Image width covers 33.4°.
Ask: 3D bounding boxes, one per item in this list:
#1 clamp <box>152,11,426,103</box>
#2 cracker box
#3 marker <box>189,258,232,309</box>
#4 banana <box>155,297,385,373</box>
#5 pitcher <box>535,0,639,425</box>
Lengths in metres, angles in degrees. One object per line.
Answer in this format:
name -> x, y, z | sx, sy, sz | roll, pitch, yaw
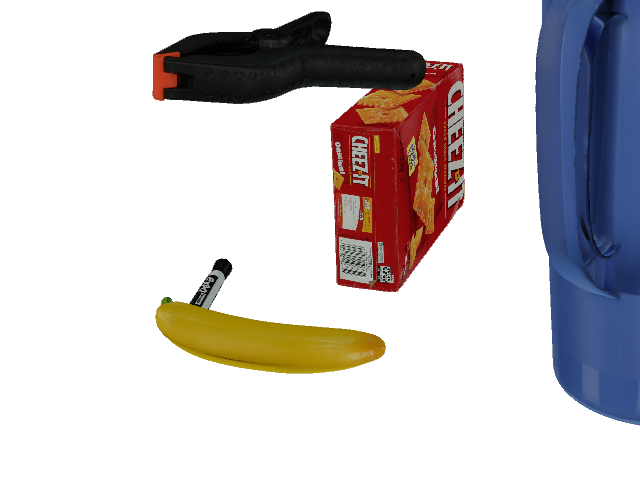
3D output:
clamp -> -0.032, -0.118, 0.682 | 0.171, 0.039, 0.120 | -7, 23, -25
cracker box -> 0.082, -0.069, 1.044 | 0.072, 0.164, 0.213 | 8, 28, 22
marker -> -0.109, 0.049, 1.034 | 0.020, 0.020, 0.121 | 0, 24, 12
banana -> -0.052, 0.072, 0.823 | 0.198, 0.037, 0.069 | 11, 30, 20
pitcher -> 0.166, -0.030, 0.528 | 0.149, 0.243, 0.145 | -4, 21, -1
